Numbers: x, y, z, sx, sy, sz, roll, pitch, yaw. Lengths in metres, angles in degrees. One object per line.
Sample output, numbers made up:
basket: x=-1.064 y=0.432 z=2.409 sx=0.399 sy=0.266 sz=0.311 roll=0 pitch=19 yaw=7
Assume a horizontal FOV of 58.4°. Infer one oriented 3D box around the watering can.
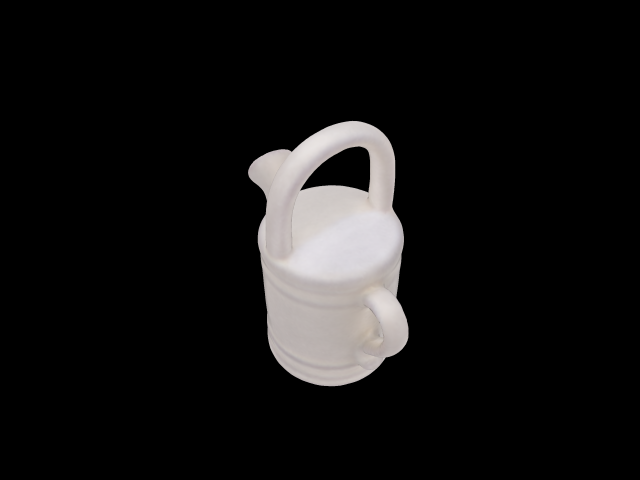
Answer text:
watering can: x=0.002 y=0.002 z=0.399 sx=0.172 sy=0.194 sz=0.101 roll=27 pitch=50 yaw=26
